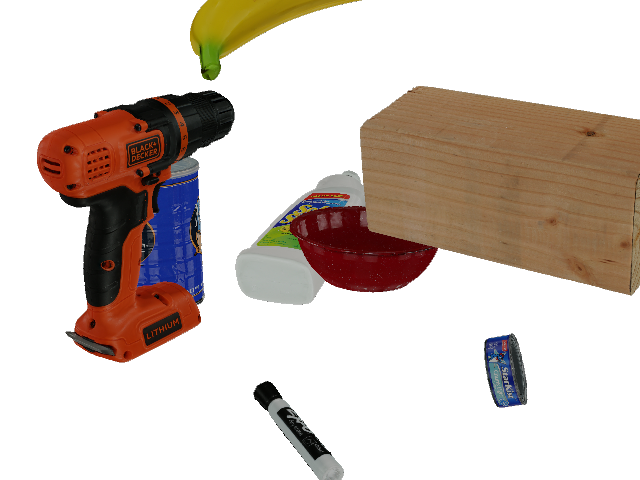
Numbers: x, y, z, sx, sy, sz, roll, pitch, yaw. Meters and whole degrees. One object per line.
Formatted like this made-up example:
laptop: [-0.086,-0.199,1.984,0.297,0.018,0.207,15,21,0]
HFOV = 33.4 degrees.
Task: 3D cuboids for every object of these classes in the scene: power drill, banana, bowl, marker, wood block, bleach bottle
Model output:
power drill: [-0.132,-0.015,0.816,0.057,0.188,0.184,16,26,34]
banana: [-0.006,-0.147,0.648,0.197,0.070,0.037,-29,-28,-25]
bowl: [0.048,0.012,1.090,0.162,0.055,0.162,2,17,-1]
marker: [-0.020,0.145,0.821,0.020,0.020,0.121,0,26,-32]
wood block: [0.140,-0.043,0.763,0.206,0.090,0.090,15,35,33]
bleach bottle: [-0.010,-0.017,1.332,0.103,0.068,0.250,7,34,19]

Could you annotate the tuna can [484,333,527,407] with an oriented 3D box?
tuna can: [0.222,0.156,1.277,0.034,0.086,0.086,-11,-3,17]

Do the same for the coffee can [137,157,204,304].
coffee can: [-0.170,-0.008,1.064,0.103,0.140,0.103,-1,15,0]
